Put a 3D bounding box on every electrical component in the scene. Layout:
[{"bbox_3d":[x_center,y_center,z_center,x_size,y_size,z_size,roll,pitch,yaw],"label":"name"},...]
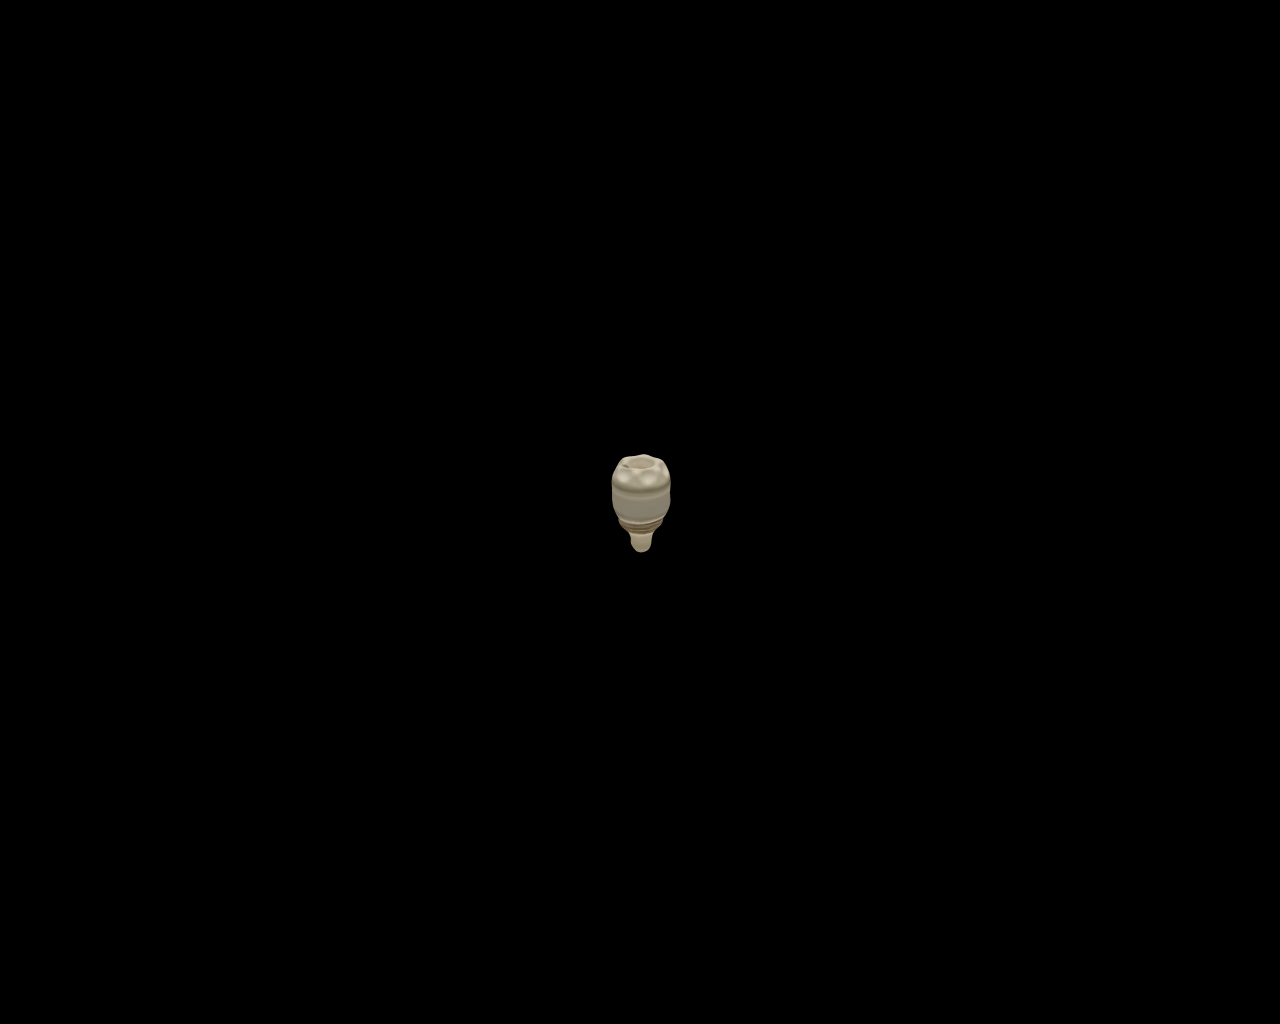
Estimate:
[{"bbox_3d":[0.001,-0.003,0.650,0.035,0.061,0.035,0,27,0],"label":"electrical component"}]
